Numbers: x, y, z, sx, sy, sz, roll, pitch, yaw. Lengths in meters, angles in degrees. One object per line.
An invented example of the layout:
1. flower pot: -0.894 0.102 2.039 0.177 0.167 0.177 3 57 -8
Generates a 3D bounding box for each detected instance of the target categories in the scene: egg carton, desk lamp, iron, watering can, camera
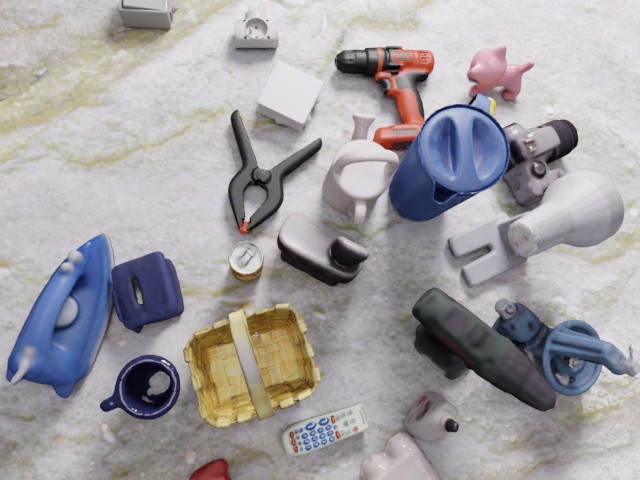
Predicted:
1. egg carton: 0.137 0.386 0.896 0.107 0.069 0.150 -35 86 -12
2. desk lamp: 0.345 -0.012 0.924 0.203 0.213 0.118 -25 83 -11
3. iron: -0.381 0.097 0.845 0.118 0.141 0.258 17 78 -4
4. watering can: 0.064 -0.116 0.916 0.101 0.194 0.173 -19 82 -10
5. camera: 0.397 -0.153 1.015 0.137 0.100 0.143 -23 83 -11

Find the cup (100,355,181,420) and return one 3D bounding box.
1. cup: -0.264 0.225 0.861 0.118 0.095 0.091 -24 83 -11

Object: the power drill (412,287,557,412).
1. power drill: 0.228 0.169 0.878 0.229 0.208 0.076 41 77 2

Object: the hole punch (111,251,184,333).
1. hole punch: -0.271 0.082 0.888 0.101 0.091 0.108 -16 82 -10

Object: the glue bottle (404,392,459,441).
1. glue bottle: 0.178 0.273 0.870 0.037 0.173 0.078 35 77 1

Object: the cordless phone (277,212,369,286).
1. cordless phone: 0.008 0.003 0.892 0.147 0.185 0.094 24 77 -2

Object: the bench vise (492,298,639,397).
1. bench vise: 0.369 0.172 0.890 0.207 0.219 0.121 19 78 -3

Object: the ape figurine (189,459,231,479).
1. ape figurine: -0.158 0.368 0.849 0.076 0.092 0.078 17 78 -4

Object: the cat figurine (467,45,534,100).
1. cat figurine: 0.317 -0.305 1.024 0.128 0.117 0.067 -1 79 -7

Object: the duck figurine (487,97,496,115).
1. duck figurine: 0.273 -0.209 1.017 0.077 0.086 0.105 40 77 1
